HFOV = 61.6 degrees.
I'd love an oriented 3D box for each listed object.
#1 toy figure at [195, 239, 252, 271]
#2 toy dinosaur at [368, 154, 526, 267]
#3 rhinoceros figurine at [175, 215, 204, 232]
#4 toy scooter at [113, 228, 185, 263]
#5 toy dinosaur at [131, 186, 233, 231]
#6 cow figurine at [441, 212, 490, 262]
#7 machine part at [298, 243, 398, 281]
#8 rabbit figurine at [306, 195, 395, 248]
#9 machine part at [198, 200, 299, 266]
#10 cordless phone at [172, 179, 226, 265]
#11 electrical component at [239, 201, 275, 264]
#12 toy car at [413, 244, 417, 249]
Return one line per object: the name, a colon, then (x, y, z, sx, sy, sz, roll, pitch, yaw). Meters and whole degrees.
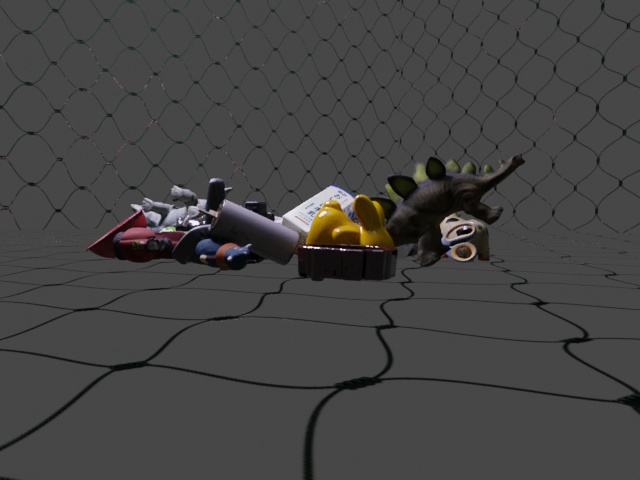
toy figure: (-0.182, 0.029, 1.033, 0.155, 0.064, 0.057, 11, -28, 46)
toy dinosaur: (0.204, -0.049, 1.114, 0.471, 0.198, 0.105, -35, -8, 13)
rhinoceros figurine: (-0.251, -0.013, 1.293, 0.190, 0.112, 0.073, 8, 5, -8)
toy scooter: (-0.354, 0.012, 1.181, 0.135, 0.075, 0.184, 1, -1, 15)
toy dinosaur: (-0.358, -0.062, 1.461, 0.405, 0.131, 0.192, -8, -9, 24)
cow figurine: (0.322, -0.019, 1.273, 0.085, 0.127, 0.195, 2, 5, -20)
machine part: (0.049, 0.037, 0.931, 0.179, 0.056, 0.179, 1, 3, 0)
rabbit figurine: (0.075, -0.005, 1.067, 0.173, 0.162, 0.121, 22, 1, 28)
machine part: (-0.132, -0.014, 1.085, 0.243, 0.079, 0.079, 26, -5, -18)
cordless phone: (-0.243, -0.042, 1.156, 0.089, 0.184, 0.146, 7, 6, 24)
electrical component: (-0.143, -0.018, 1.186, 0.058, 0.134, 0.115, 0, 5, 13)
toy car: (0.228, -0.005, 1.373, 0.103, 0.109, 0.161, 30, 7, 30)
